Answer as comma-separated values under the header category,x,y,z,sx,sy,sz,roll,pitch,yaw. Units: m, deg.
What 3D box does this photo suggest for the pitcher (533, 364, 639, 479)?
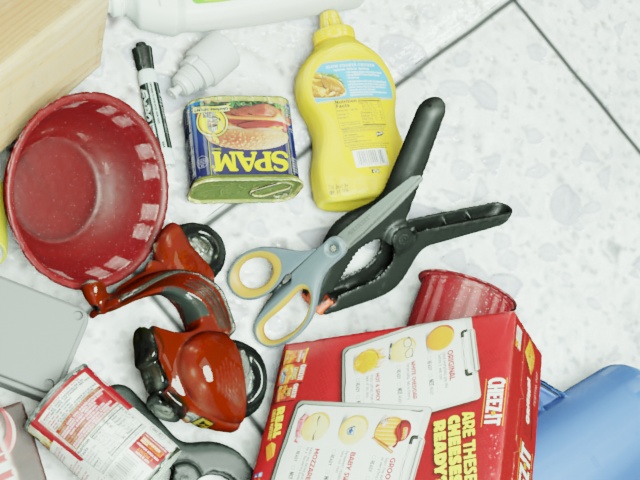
category,x,y,z,sx,sy,sz,roll,pitch,yaw
pitcher,0.195,0.197,0.917,0.242,0.149,0.145,-28,46,-26

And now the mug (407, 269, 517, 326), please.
category,x,y,z,sx,sy,sz,roll,pitch,yaw
mug,0.129,0.086,0.951,0.117,0.093,0.081,25,73,-15

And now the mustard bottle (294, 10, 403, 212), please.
category,x,y,z,sx,sy,sz,roll,pitch,yaw
mustard bottle,0.026,-0.125,0.996,0.096,0.058,0.191,-6,77,-20

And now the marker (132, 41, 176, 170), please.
category,x,y,z,sx,sy,sz,roll,pitch,yaw
marker,-0.151,-0.122,0.963,0.020,0.020,0.121,-9,78,-19

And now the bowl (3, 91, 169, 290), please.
category,x,y,z,sx,sy,sz,roll,pitch,yaw
bowl,-0.203,-0.041,0.880,0.161,0.055,0.162,-5,97,-49

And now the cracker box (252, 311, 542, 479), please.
category,x,y,z,sx,sy,sz,roll,pitch,yaw
cracker box,0.059,0.153,0.832,0.072,0.214,0.164,50,41,-40

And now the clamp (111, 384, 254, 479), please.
category,x,y,z,sx,sy,sz,roll,pitch,yaw
clamp,-0.116,0.187,0.873,0.171,0.039,0.120,12,75,-13

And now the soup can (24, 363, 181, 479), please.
category,x,y,z,sx,sy,sz,roll,pitch,yaw
soup can,-0.166,0.153,0.820,0.102,0.069,0.068,40,67,6

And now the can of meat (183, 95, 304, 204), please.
category,x,y,z,sx,sy,sz,roll,pitch,yaw
can of meat,-0.071,-0.081,0.956,0.102,0.058,0.084,-2,72,-18

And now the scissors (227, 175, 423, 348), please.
category,x,y,z,sx,sy,sz,roll,pitch,yaw
scissors,-0.006,0.001,0.916,0.096,0.016,0.202,38,103,14

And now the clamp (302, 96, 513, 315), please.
category,x,y,z,sx,sy,sz,roll,pitch,yaw
clamp,0.065,-0.018,0.947,0.210,0.036,0.164,-37,128,-6

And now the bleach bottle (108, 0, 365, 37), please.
category,x,y,z,sx,sy,sz,roll,pitch,yaw
bleach bottle,-0.083,-0.249,0.998,0.250,0.068,0.102,-12,77,-17

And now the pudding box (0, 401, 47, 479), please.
category,x,y,z,sx,sy,sz,roll,pitch,yaw
pudding box,-0.259,0.192,0.827,0.089,0.039,0.113,-17,80,-22

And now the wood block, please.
category,x,y,z,sx,sy,sz,roll,pitch,yaw
wood block,-0.261,-0.143,0.846,0.091,0.090,0.205,26,42,7
